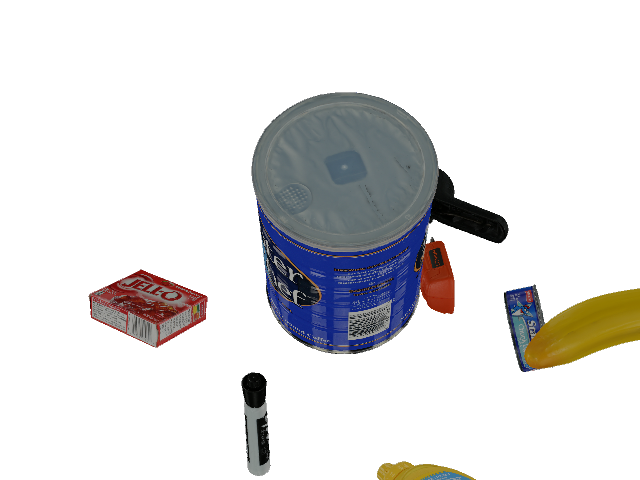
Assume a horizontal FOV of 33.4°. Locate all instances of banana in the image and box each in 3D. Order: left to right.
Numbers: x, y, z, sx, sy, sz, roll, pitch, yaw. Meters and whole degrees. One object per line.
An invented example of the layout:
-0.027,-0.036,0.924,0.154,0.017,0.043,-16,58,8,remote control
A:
0.240,0.062,0.769,0.197,0.037,0.069,0,34,-3,banana

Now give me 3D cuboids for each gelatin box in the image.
-0.166,0.063,1.028,0.089,0.030,0.073,20,29,29,gelatin box

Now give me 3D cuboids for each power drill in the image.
0.058,0.053,1.234,0.187,0.057,0.184,-2,28,0,power drill

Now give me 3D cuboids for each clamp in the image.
0.102,-0.033,0.989,0.120,0.039,0.171,-3,33,-2,clamp

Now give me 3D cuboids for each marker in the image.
-0.050,0.144,0.834,0.020,0.020,0.121,0,-44,-1,marker

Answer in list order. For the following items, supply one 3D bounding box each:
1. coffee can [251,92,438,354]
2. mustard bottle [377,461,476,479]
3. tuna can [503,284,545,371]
0.014,-0.006,0.643,0.103,0.103,0.140,0,-30,1,coffee can
0.112,0.242,0.917,0.096,0.058,0.192,-18,27,-30,mustard bottle
0.212,0.090,1.089,0.034,0.086,0.086,-13,-3,12,tuna can
